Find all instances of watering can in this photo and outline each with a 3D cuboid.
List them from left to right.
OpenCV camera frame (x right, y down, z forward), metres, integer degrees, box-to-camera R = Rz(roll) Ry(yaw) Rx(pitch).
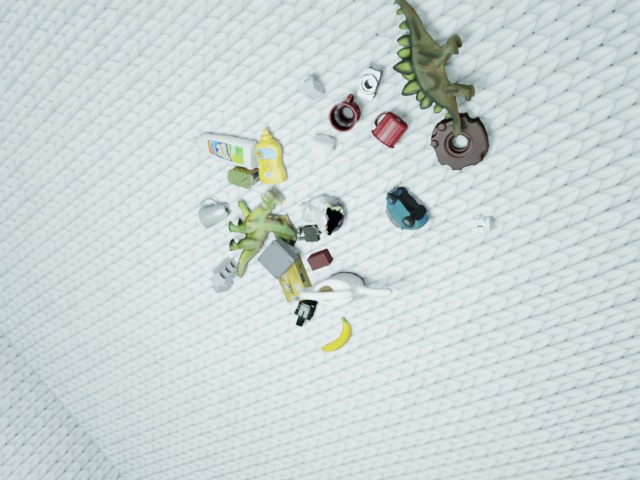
[{"bbox_3d":[0.104,0.176,1.811,0.347,0.226,0.104,-4,95,21],"label":"watering can"}]

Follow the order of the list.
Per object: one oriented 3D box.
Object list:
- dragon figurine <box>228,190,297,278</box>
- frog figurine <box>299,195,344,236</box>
[{"bbox_3d":[-0.206,-0.015,1.916,0.243,0.125,0.401,6,124,8],"label":"dragon figurine"},{"bbox_3d":[0.006,-0.091,1.813,0.160,0.124,0.135,17,135,54],"label":"frog figurine"}]
